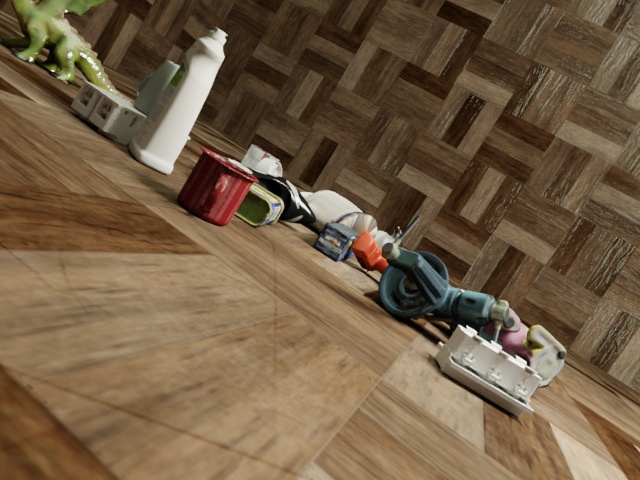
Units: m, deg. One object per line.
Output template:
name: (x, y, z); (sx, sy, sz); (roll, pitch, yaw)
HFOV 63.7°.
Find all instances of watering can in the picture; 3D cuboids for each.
watering can: (0.004, -0.066, 1.302); (0.347, 0.102, 0.227); (5, 25, -44)

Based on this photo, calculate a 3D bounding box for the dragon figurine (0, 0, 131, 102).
dragon figurine: (-0.602, -0.509, 1.238); (0.407, 0.242, 0.123); (25, 3, -30)

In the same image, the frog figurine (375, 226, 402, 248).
frog figurine: (0.144, 0.015, 1.413); (0.159, 0.122, 0.138); (-4, 8, 14)
